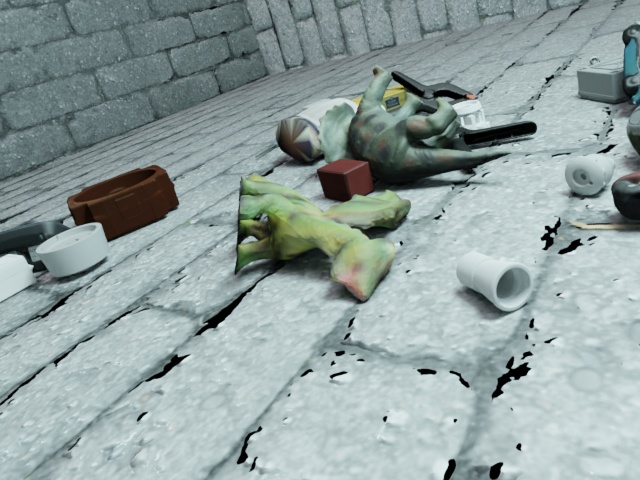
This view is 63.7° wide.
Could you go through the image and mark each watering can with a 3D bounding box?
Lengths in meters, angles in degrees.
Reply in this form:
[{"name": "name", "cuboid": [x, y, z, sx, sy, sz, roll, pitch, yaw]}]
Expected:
[{"name": "watering can", "cuboid": [-0.006, -0.258, 1.181, 0.227, 0.102, 0.348, -29, 22, -29]}]

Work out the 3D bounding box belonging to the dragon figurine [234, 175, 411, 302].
[{"name": "dragon figurine", "cuboid": [0.002, -0.036, 0.715, 0.243, 0.120, 0.417, -1, 24, -5]}]
